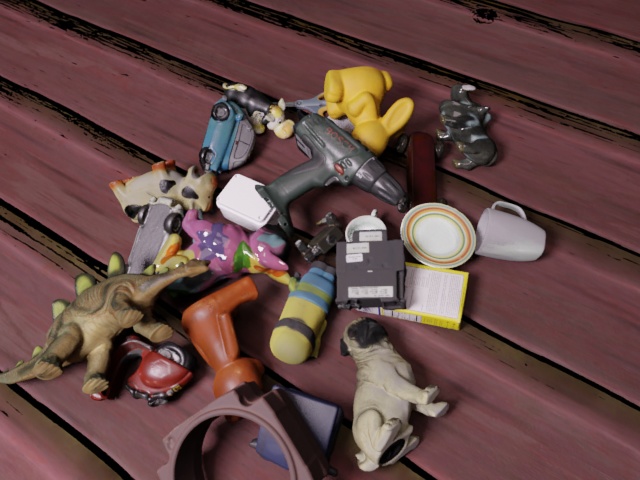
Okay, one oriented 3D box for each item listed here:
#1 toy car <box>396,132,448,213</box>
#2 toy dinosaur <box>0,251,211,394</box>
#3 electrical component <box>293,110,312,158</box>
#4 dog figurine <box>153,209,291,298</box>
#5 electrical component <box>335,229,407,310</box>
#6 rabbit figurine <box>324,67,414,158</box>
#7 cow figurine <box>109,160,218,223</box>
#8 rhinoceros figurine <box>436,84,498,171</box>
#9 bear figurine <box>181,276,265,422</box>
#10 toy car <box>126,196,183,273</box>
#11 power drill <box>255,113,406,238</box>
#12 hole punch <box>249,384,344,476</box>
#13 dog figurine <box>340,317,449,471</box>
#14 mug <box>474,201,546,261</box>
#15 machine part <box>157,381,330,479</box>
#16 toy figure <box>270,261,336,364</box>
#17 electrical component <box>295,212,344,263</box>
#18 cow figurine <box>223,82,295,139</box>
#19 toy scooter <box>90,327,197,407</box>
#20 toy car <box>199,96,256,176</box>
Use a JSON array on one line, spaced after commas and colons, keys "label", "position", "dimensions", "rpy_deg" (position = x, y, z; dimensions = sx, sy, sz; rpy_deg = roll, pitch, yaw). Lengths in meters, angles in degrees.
[{"label": "toy car", "position": [0.190, -0.118, 1.016], "dimensions": [0.089, 0.053, 0.202], "rpy_deg": [9, 62, -10]}, {"label": "toy dinosaur", "position": [-0.371, 0.142, 0.859], "dimensions": [0.471, 0.105, 0.199], "rpy_deg": [-31, 37, 8]}, {"label": "electrical component", "position": [-0.024, -0.211, 1.083], "dimensions": [0.048, 0.074, 0.119], "rpy_deg": [-34, 66, -12]}, {"label": "dog figurine", "position": [-0.156, 0.041, 0.942], "dimensions": [0.219, 0.108, 0.191], "rpy_deg": [22, 65, 15]}, {"label": "electrical component", "position": [0.084, 0.047, 0.881], "dimensions": [0.115, 0.058, 0.134], "rpy_deg": [0, 66, 8]}, {"label": "rabbit figurine", "position": [0.090, -0.227, 1.012], "dimensions": [0.162, 0.122, 0.173], "rpy_deg": [-4, 74, -6]}, {"label": "cow figurine", "position": [-0.289, -0.087, 1.033], "dimensions": [0.195, 0.085, 0.127], "rpy_deg": [-18, 101, 11]}, {"label": "rhinoceros figurine", "position": [0.288, -0.226, 1.052], "dimensions": [0.112, 0.073, 0.190], "rpy_deg": [-13, 60, 2]}, {"label": "bear figurine", "position": [-0.134, 0.177, 0.863], "dimensions": [0.132, 0.120, 0.196], "rpy_deg": [-26, 78, -44]}, {"label": "toy car", "position": [-0.306, 0.018, 0.975], "dimensions": [0.074, 0.056, 0.201], "rpy_deg": [16, 85, 13]}, {"label": "power drill", "position": [0.005, -0.096, 0.935], "dimensions": [0.207, 0.086, 0.232], "rpy_deg": [-40, 77, 5]}, {"label": "hole punch", "position": [-0.031, 0.282, 0.800], "dimensions": [0.142, 0.092, 0.116], "rpy_deg": [16, 67, 12]}, {"label": "dog figurine", "position": [0.074, 0.227, 0.822], "dimensions": [0.172, 0.121, 0.191], "rpy_deg": [-37, 49, -17]}, {"label": "mug", "position": [0.330, -0.011, 0.928], "dimensions": [0.107, 0.080, 0.109], "rpy_deg": [17, 57, 4]}, {"label": "machine part", "position": [-0.106, 0.316, 0.739], "dimensions": [0.201, 0.087, 0.201], "rpy_deg": [-36, 77, 9]}, {"label": "toy figure", "position": [-0.027, 0.117, 0.890], "dimensions": [0.082, 0.089, 0.180], "rpy_deg": [16, 66, 23]}, {"label": "electrical component", "position": [-0.001, -0.004, 0.969], "dimensions": [0.102, 0.078, 0.045], "rpy_deg": [-41, 98, -10]}, {"label": "cow figurine", "position": [-0.126, -0.275, 1.121], "dimensions": [0.168, 0.098, 0.068], "rpy_deg": [23, 60, 19]}, {"label": "toy scooter", "position": [-0.299, 0.217, 0.878], "dimensions": [0.184, 0.075, 0.135], "rpy_deg": [20, 65, 21]}, {"label": "toy car", "position": [-0.181, -0.200, 1.083], "dimensions": [0.103, 0.109, 0.161], "rpy_deg": [14, 81, -10]}]
